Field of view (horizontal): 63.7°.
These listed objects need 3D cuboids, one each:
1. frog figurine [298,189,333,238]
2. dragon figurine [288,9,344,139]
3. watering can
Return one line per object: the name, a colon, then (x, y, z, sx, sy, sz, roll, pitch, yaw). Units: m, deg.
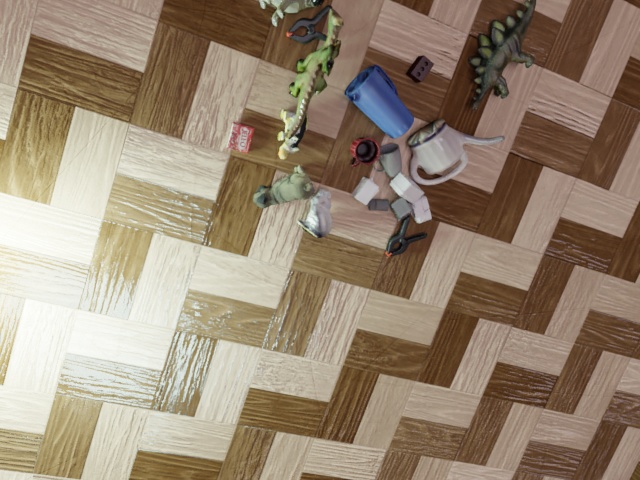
frog figurine: (0.006, -0.091, 1.816, 0.160, 0.124, 0.135, -53, 143, -4)
dragon figurine: (-0.008, -0.524, 1.610, 0.122, 0.241, 0.414, 17, 81, -14)
watering can: (0.462, -0.339, 1.843, 0.345, 0.106, 0.221, -33, 112, 15)
